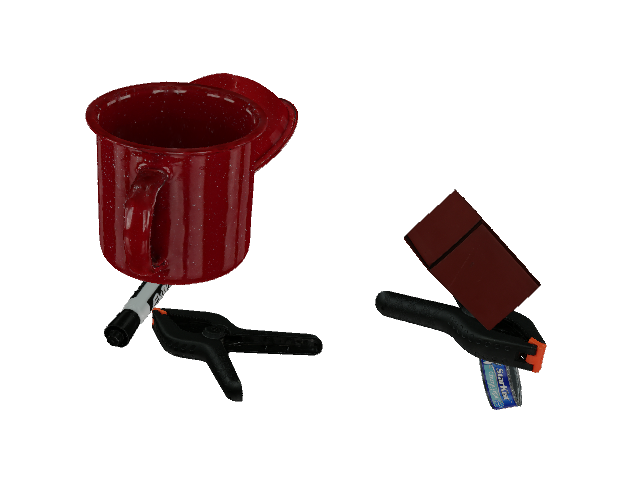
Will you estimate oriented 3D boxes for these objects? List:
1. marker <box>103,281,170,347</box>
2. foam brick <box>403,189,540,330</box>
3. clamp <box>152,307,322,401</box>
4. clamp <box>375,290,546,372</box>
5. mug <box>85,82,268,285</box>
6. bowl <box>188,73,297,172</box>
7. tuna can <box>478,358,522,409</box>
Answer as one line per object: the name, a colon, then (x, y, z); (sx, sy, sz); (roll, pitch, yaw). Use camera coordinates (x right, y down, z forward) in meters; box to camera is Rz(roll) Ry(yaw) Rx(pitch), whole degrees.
marker: (-0.123, 0.038, 0.768); (0.020, 0.020, 0.121); (0, 30, 19)
foam brick: (0.107, 0.015, 0.753); (0.078, 0.051, 0.053); (43, 8, -31)
clamp: (-0.125, 0.125, 1.260); (0.210, 0.036, 0.164); (15, 23, 25)
clamp: (0.152, 0.073, 1.040); (0.172, 0.039, 0.120); (27, 38, 32)
mug: (-0.078, -0.024, 0.555); (0.093, 0.081, 0.117); (7, 29, 4)
bowl: (-0.104, -0.103, 0.961); (0.162, 0.055, 0.162); (-20, 32, 13)
tuna can: (0.214, 0.157, 1.270); (0.034, 0.086, 0.086); (-13, -4, 16)
